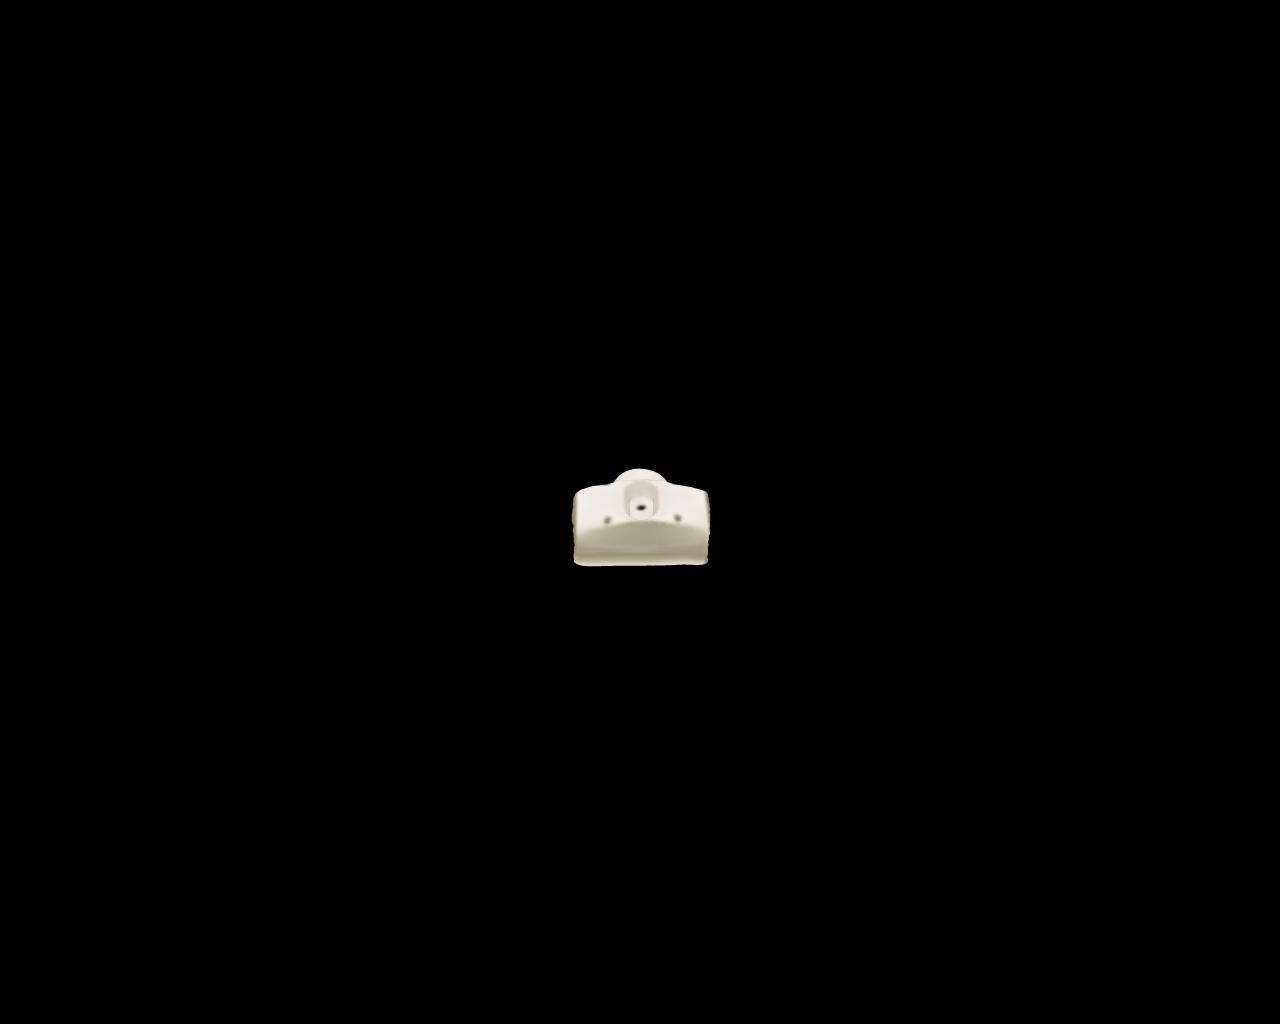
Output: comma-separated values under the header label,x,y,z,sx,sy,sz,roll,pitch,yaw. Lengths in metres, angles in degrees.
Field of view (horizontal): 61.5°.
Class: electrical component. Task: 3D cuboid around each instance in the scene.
label,x,y,z,sx,sy,sz,roll,pitch,yaw
electrical component,0.001,-0.003,0.650,0.077,0.043,0.079,0,39,0
